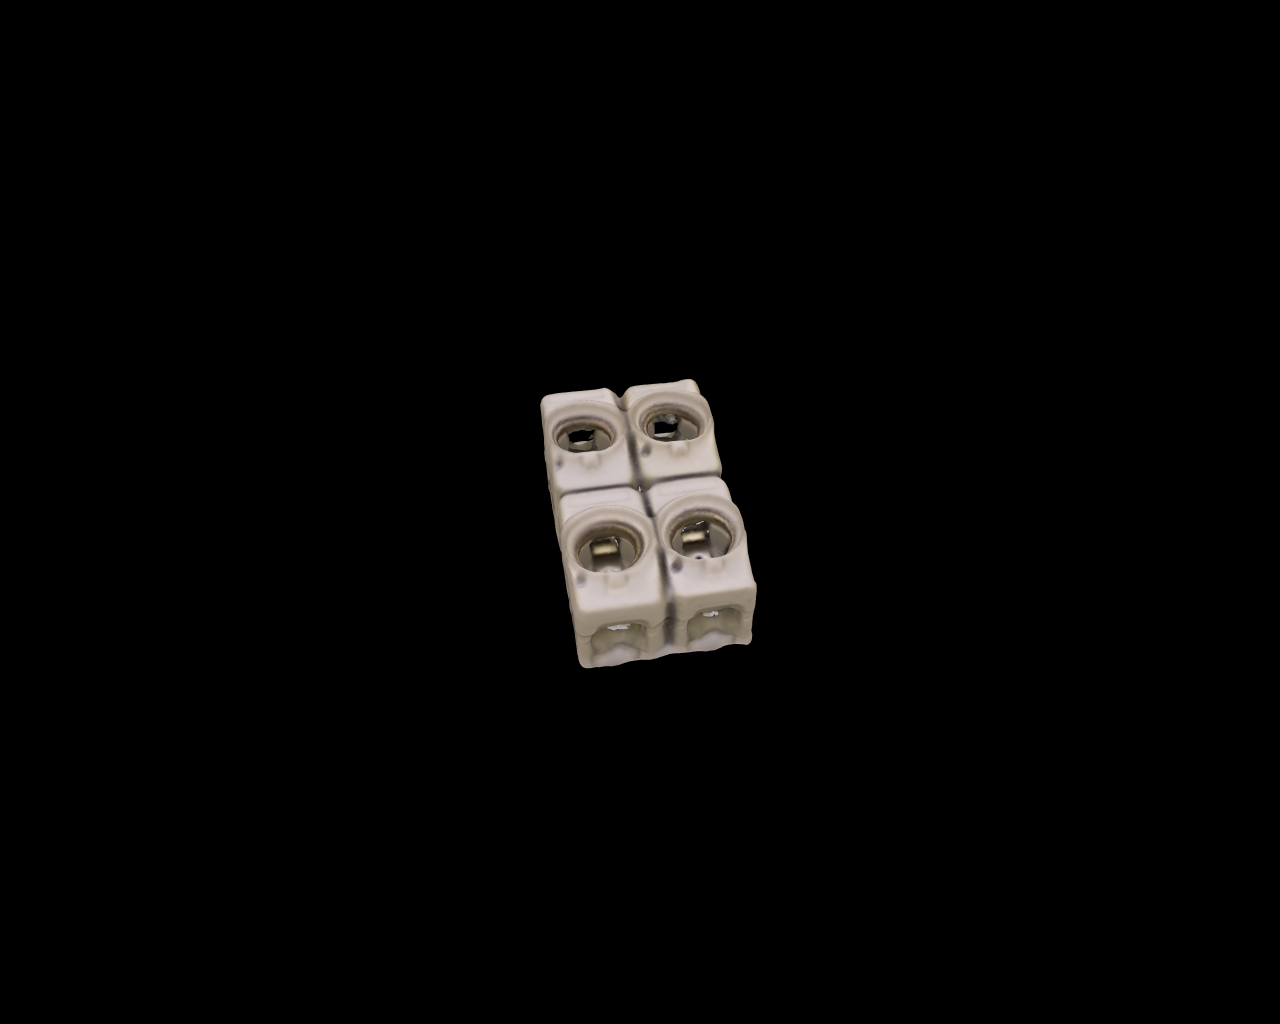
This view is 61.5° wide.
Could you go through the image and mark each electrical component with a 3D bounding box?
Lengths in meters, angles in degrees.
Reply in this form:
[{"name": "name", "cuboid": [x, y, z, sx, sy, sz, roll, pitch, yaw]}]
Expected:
[{"name": "electrical component", "cuboid": [0.001, -0.003, 0.650, 0.105, 0.186, 0.060, -7, -43, -7]}]
